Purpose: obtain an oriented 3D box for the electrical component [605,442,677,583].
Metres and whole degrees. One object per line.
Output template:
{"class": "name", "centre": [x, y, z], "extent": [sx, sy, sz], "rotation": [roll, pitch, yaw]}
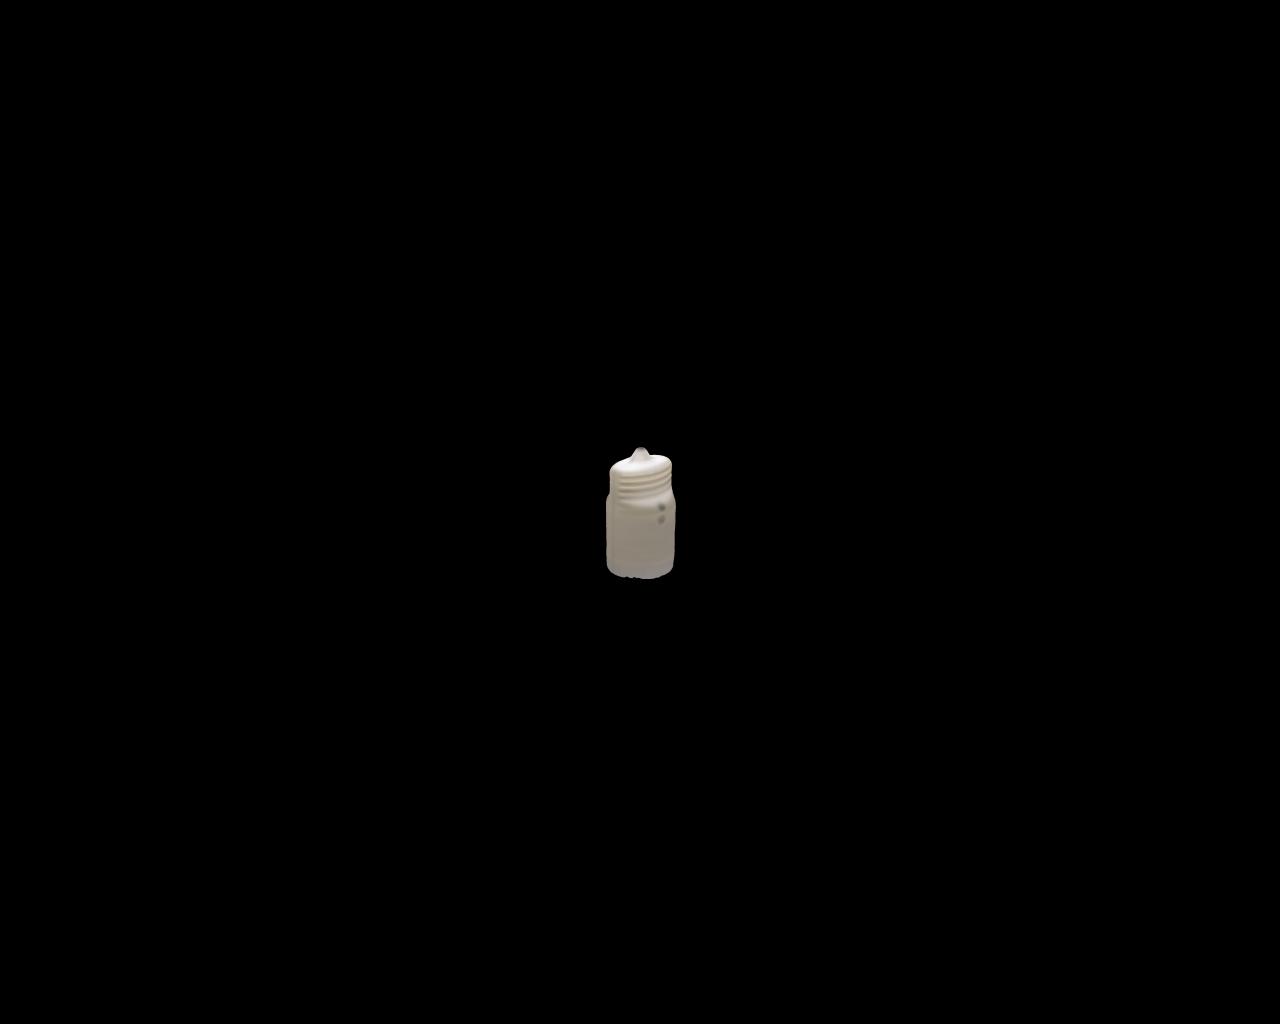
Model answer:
{"class": "electrical component", "centre": [0.001, -0.003, 0.650], "extent": [0.043, 0.080, 0.043], "rotation": [0, 22, 0]}
